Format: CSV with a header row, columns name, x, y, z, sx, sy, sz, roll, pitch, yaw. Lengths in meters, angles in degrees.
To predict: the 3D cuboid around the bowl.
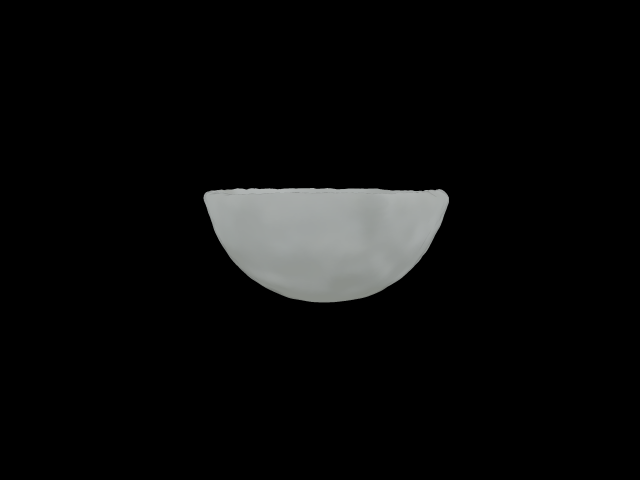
name,x,y,z,sx,sy,sz,roll,pitch,yaw
bowl,0.004,0.001,0.400,0.167,0.075,0.167,0,7,0
